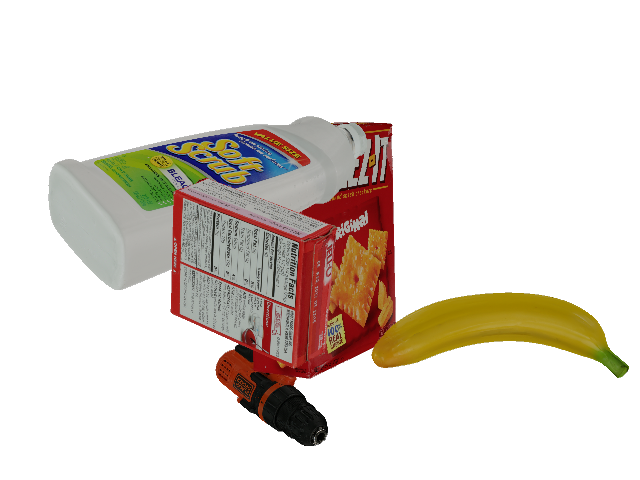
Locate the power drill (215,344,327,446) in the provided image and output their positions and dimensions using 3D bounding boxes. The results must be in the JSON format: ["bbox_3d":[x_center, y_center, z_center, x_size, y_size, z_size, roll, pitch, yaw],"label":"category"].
[{"bbox_3d":[-0.033,0.118,1.208,0.057,0.188,0.185,14,11,-46],"label":"power drill"}]

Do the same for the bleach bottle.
[{"bbox_3d":[-0.070,-0.047,0.808,0.250,0.068,0.103,-24,52,-35],"label":"bleach bottle"}]

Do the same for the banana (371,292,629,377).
[{"bbox_3d":[0.132,0.068,0.803,0.197,0.037,0.069,2,34,-9],"label":"banana"}]

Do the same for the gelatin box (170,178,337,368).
[{"bbox_3d":[-0.036,0.016,0.551,0.089,0.073,0.030,20,29,30],"label":"gelatin box"}]

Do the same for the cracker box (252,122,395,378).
[{"bbox_3d":[0.005,0.002,0.975,0.072,0.214,0.163,4,10,32],"label":"cracker box"}]
